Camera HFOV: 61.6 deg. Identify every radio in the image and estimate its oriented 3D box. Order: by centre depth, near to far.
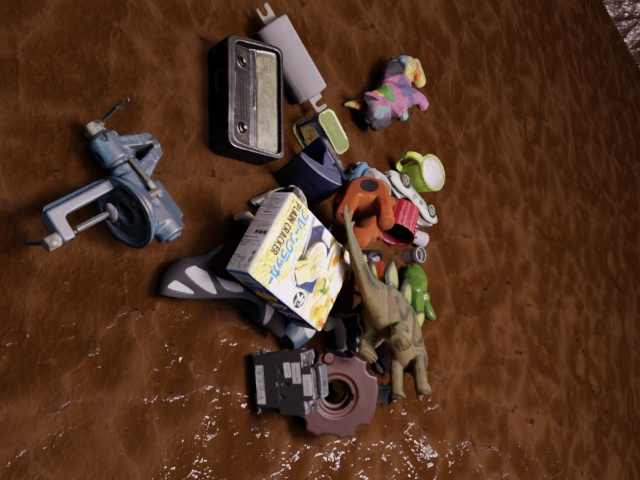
[{"bbox_3d":[-0.141,-0.268,1.034,0.131,0.073,0.229,5,79,-42],"label":"radio"}]

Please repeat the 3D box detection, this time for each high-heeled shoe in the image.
[{"bbox_3d":[-0.165,0.120,0.946,0.145,0.086,0.248,-46,113,-29],"label":"high-heeled shoe"}]

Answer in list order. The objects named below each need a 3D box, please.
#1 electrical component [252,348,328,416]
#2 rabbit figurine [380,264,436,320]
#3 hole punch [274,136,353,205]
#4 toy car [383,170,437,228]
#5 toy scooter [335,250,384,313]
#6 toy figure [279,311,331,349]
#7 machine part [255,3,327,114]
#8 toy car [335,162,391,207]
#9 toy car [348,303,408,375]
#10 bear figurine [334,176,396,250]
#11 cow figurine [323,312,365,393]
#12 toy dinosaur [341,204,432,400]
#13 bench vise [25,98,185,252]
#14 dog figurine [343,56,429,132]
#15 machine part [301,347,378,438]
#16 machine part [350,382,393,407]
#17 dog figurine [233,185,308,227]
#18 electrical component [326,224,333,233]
[{"bbox_3d":[-0.053,0.258,0.980,0.058,0.134,0.114,2,84,-66],"label":"electrical component"},{"bbox_3d":[0.222,0.129,1.276,0.159,0.121,0.170,65,33,-17],"label":"rabbit figurine"},{"bbox_3d":[-0.016,-0.131,1.092,0.092,0.142,0.115,-37,94,-42],"label":"hole punch"},{"bbox_3d":[0.215,-0.096,1.332,0.201,0.074,0.056,44,53,-28],"label":"toy car"},{"bbox_3d":[0.072,0.087,1.168,0.184,0.075,0.135,0,87,-44],"label":"toy scooter"},{"bbox_3d":[-0.020,0.159,1.085,0.154,0.058,0.064,-42,149,-40],"label":"toy figure"},{"bbox_3d":[-0.061,-0.375,1.125,0.079,0.079,0.243,-48,115,-37],"label":"machine part"},{"bbox_3d":[0.112,-0.102,1.220,0.109,0.103,0.161,36,62,-34],"label":"toy car"},{"bbox_3d":[0.138,0.219,1.193,0.202,0.089,0.053,59,31,-18],"label":"toy car"},{"bbox_3d":[0.084,-0.032,1.102,0.120,0.195,0.132,9,49,1],"label":"bear figurine"},{"bbox_3d":[0.064,0.235,1.120,0.068,0.098,0.167,-2,85,-48],"label":"cow figurine"},{"bbox_3d":[0.132,0.149,1.041,0.199,0.105,0.470,-79,149,-50],"label":"toy dinosaur"},{"bbox_3d":[-0.320,-0.068,0.804,0.240,0.129,0.223,-43,113,-46],"label":"bench vise"},{"bbox_3d":[0.156,-0.359,1.305,0.219,0.109,0.191,-11,91,-41],"label":"dog figurine"},{"bbox_3d":[0.028,0.297,1.045,0.179,0.056,0.179,0,90,-9],"label":"machine part"},{"bbox_3d":[0.118,0.334,1.177,0.138,0.039,0.084,22,105,-47],"label":"machine part"},{"bbox_3d":[-0.066,0.006,1.054,0.172,0.121,0.190,-39,123,-36],"label":"dog figurine"},{"bbox_3d":[-0.002,-0.003,1.151,0.063,0.021,0.094,42,57,-29],"label":"electrical component"}]
